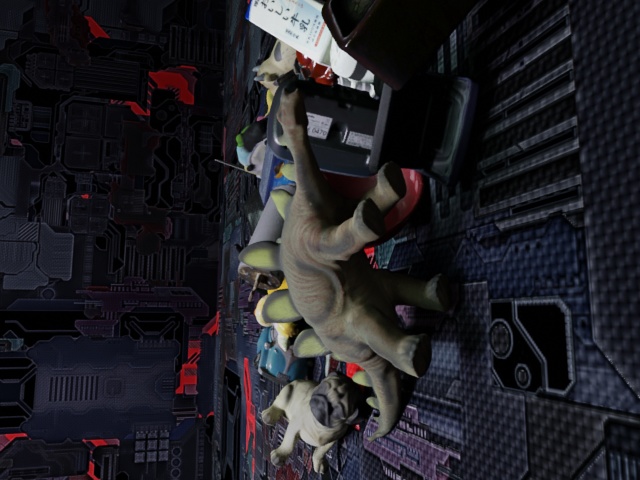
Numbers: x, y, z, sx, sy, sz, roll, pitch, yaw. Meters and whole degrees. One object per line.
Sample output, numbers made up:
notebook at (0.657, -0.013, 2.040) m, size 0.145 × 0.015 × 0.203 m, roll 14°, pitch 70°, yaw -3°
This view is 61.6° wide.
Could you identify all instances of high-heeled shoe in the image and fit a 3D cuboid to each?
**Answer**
high-heeled shoe at (-0.096, -0.010, 1.093) m, size 0.086 × 0.145 × 0.249 m, roll -13°, pitch 41°, yaw 35°

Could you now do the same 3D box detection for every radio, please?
radio at (0.100, -0.252, 0.451) m, size 0.229 × 0.073 × 0.131 m, roll -48°, pitch 32°, yaw 21°

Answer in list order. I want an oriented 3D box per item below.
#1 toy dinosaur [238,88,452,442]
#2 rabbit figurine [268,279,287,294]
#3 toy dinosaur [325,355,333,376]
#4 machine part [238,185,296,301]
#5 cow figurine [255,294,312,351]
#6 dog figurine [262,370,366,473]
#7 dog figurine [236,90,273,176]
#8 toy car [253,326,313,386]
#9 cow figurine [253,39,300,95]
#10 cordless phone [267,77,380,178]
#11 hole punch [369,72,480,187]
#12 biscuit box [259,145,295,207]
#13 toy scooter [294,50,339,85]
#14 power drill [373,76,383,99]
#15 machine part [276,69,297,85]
toy dinosaur at (0.034, 0.069, 0.576) m, size 0.199 × 0.105 × 0.470 m, roll 0°, pitch 121°, yaw 40°
rabbit figurine at (-0.033, 0.098, 0.976) m, size 0.163 × 0.122 × 0.173 m, roll -126°, pitch 26°, yaw -51°
toy dinosaur at (0.003, 0.003, 0.831) m, size 0.192 × 0.131 × 0.404 m, roll -90°, pitch 6°, yaw -58°
machine part at (-0.072, -0.006, 0.898) m, size 0.079 × 0.079 × 0.243 m, roll 123°, pitch 168°, yaw -60°
cow figurine at (-0.002, 0.119, 0.720) m, size 0.098 × 0.167 × 0.068 m, roll -121°, pitch 42°, yaw -64°
dog figurine at (0.002, 0.247, 0.844) m, size 0.190 × 0.121 × 0.172 m, roll -61°, pitch 33°, yaw 29°
dog figurine at (-0.103, -0.227, 1.105) m, size 0.219 × 0.191 × 0.108 m, roll 59°, pitch 137°, yaw 41°
toy car at (-0.063, 0.207, 1.056) m, size 0.103 × 0.109 × 0.162 m, roll -57°, pitch 15°, yaw 17°
cow figurine at (-0.058, -0.366, 1.058) m, size 0.086 × 0.127 × 0.194 m, roll -102°, pitch 24°, yaw -49°
cordless phone at (0.011, -0.163, 0.666) m, size 0.184 × 0.147 × 0.088 m, roll -94°, pitch 19°, yaw -53°
hole punch at (0.111, -0.119, 0.556) m, size 0.116 × 0.092 × 0.142 m, roll -47°, pitch -35°, yaw -67°
biscuit box at (-0.063, -0.154, 0.955) m, size 0.063 × 0.059 × 0.202 m, roll -114°, pitch 32°, yaw -47°
toy scooter at (0.009, -0.315, 0.916) m, size 0.135 × 0.075 × 0.184 m, roll 111°, pitch 152°, yaw -48°
power drill at (0.091, -0.311, 0.632) m, size 0.231 × 0.086 × 0.207 m, roll 113°, pitch 158°, yaw -46°
machine part at (-0.029, -0.245, 0.992) m, size 0.138 × 0.039 × 0.084 m, roll 51°, pitch -157°, yaw -43°
